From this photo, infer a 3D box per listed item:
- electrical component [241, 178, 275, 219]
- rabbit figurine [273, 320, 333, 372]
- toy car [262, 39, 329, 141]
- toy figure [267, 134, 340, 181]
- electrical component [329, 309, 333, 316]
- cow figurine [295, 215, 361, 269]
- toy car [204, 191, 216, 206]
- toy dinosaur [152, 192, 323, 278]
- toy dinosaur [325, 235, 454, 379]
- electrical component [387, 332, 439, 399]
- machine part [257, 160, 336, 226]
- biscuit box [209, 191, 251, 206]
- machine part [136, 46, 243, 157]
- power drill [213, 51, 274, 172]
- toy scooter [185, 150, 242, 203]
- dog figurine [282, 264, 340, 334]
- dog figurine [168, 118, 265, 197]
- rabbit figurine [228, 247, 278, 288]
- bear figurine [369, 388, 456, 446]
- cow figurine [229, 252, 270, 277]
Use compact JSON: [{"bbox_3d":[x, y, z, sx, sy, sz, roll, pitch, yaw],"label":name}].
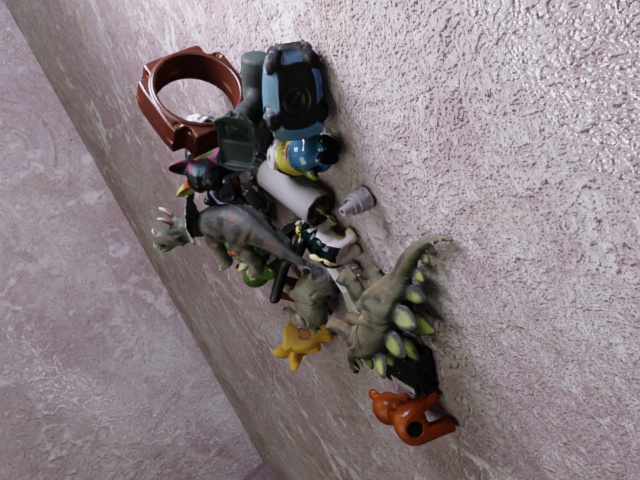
[{"bbox_3d":[-0.151,-0.101,1.327,0.102,0.045,0.078,53,-177,13],"label":"electrical component"},{"bbox_3d":[-0.042,0.283,1.483,0.122,0.162,0.173,36,167,14],"label":"rabbit figurine"},{"bbox_3d":[-0.053,-0.255,0.912,0.103,0.109,0.161,-128,26,-60],"label":"toy car"},{"bbox_3d":[-0.030,-0.155,1.006,0.180,0.082,0.089,6,149,51],"label":"toy figure"},{"bbox_3d":[-0.002,0.170,1.399,0.094,0.021,0.063,41,151,28],"label":"electrical component"},{"bbox_3d":[-0.003,-0.003,1.115,0.168,0.098,0.068,35,153,38],"label":"cow figurine"},{"bbox_3d":[-0.289,-0.134,1.514,0.074,0.056,0.201,41,152,17],"label":"toy car"},{"bbox_3d":[-0.188,-0.022,1.180,0.405,0.131,0.192,1,140,32],"label":"toy dinosaur"},{"bbox_3d":[0.124,0.132,1.023,0.199,0.105,0.470,45,142,31],"label":"toy dinosaur"},{"bbox_3d":[0.183,0.253,1.130,0.115,0.058,0.134,22,137,48],"label":"electrical component"},{"bbox_3d":[-0.052,-0.102,1.110,0.243,0.079,0.079,38,149,32],"label":"machine part"},{"bbox_3d":[-0.208,-0.078,1.379,0.203,0.063,0.059,47,179,38],"label":"biscuit box"},{"bbox_3d":[-0.254,-0.288,1.104,0.201,0.201,0.087,52,152,10],"label":"machine part"},{"bbox_3d":[-0.125,-0.214,1.000,0.086,0.207,0.231,13,133,9],"label":"power drill"},{"bbox_3d":[-0.259,-0.185,1.335,0.183,0.075,0.135,51,-159,-30],"label":"toy scooter"},{"bbox_3d":[-0.002,0.142,1.255,0.191,0.121,0.172,-8,115,60],"label":"dog figurine"},{"bbox_3d":[-0.242,-0.182,1.189,0.192,0.219,0.108,36,144,34],"label":"dog figurine"},{"bbox_3d":[-0.160,0.050,1.435,0.159,0.121,0.170,13,119,27],"label":"rabbit figurine"},{"bbox_3d":[0.199,0.388,1.226,0.120,0.132,0.196,61,172,-6],"label":"bear figurine"},{"bbox_3d":[-0.222,0.016,1.519,0.085,0.127,0.194,-5,101,61],"label":"cow figurine"}]
